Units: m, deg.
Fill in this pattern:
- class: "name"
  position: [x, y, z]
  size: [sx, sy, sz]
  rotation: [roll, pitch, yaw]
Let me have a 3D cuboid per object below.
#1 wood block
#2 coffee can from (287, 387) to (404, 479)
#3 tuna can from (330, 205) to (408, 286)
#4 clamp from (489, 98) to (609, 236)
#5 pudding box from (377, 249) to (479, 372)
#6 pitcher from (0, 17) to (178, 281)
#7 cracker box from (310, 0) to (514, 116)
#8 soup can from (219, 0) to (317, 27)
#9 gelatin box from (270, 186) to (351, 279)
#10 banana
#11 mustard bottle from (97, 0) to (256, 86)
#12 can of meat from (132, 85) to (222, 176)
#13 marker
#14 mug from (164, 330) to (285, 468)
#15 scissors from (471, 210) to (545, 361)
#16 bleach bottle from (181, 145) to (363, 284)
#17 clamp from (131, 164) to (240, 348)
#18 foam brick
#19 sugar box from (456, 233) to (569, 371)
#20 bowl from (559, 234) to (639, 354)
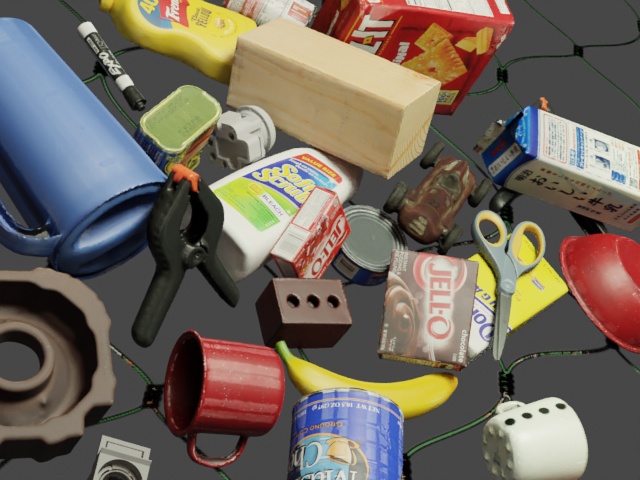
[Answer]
- class: "wood block"
  position: [0.012, -0.157, 1.155]
  size: [0.206, 0.090, 0.090]
  rotation: [26, 35, 20]
- class: "coffee can"
  position: [0.021, 0.214, 0.923]
  size: [0.102, 0.103, 0.140]
  rotation: [18, 49, -16]
- class: "tuna can"
  position: [0.048, 0.007, 1.141]
  size: [0.086, 0.034, 0.086]
  rotation: [14, 50, -18]
- class: "clamp"
  position: [0.273, -0.093, 1.334]
  size: [0.164, 0.036, 0.210]
  rotation: [10, 56, -22]
- class: "pudding box"
  position: [0.109, 0.071, 1.080]
  size: [0.090, 0.039, 0.113]
  rotation: [8, 76, 5]
- class: "pitcher"
  position: [-0.257, -0.088, 0.987]
  size: [0.145, 0.149, 0.243]
  rotation: [-40, 72, -2]
- class: "cracker box"
  position: [0.097, -0.228, 1.256]
  size: [0.213, 0.164, 0.072]
  rotation: [1, 54, -28]
- class: "soup can"
  position: [-0.063, -0.272, 1.269]
  size: [0.102, 0.069, 0.068]
  rotation: [28, 48, -7]
- class: "gelatin box"
  position: [-0.007, 0.001, 1.068]
  size: [0.030, 0.073, 0.089]
  rotation: [24, 68, 26]
- class: "banana"
  position: [0.050, 0.144, 1.033]
  size: [0.197, 0.037, 0.069]
  rotation: [14, 60, -21]
- class: "mustard bottle"
  position: [-0.170, -0.247, 1.199]
  size: [0.191, 0.058, 0.096]
  rotation: [22, 47, -11]
- class: "can of meat"
  position: [-0.152, -0.100, 1.080]
  size: [0.057, 0.084, 0.102]
  rotation: [39, 47, 3]
- class: "marker"
  position: [-0.224, -0.186, 1.151]
  size: [0.020, 0.020, 0.121]
  rotation: [-24, 70, -38]
- class: "mug"
  position: [-0.085, 0.142, 0.940]
  size: [0.081, 0.093, 0.117]
  rotation: [10, 83, -27]
- class: "scissors"
  position: [0.185, 0.037, 1.141]
  size: [0.096, 0.016, 0.201]
  rotation: [33, 48, 5]
- class: "bleach bottle"
  position: [-0.037, -0.052, 1.122]
  size: [0.102, 0.068, 0.250]
  rotation: [42, 45, 11]
- class: "clamp"
  position: [-0.115, 0.011, 0.980]
  size: [0.039, 0.171, 0.120]
  rotation: [28, 29, 31]
- class: "foam brick"
  position: [-0.016, 0.072, 1.045]
  size: [0.078, 0.051, 0.053]
  rotation: [2, 56, -27]
- class: "sugar box"
  position: [0.185, 0.062, 1.164]
  size: [0.175, 0.048, 0.093]
  rotation: [-27, 72, -40]
- class: "bowl"
  position: [0.351, 0.049, 1.229]
  size: [0.162, 0.055, 0.162]
  rotation: [29, 39, -26]
